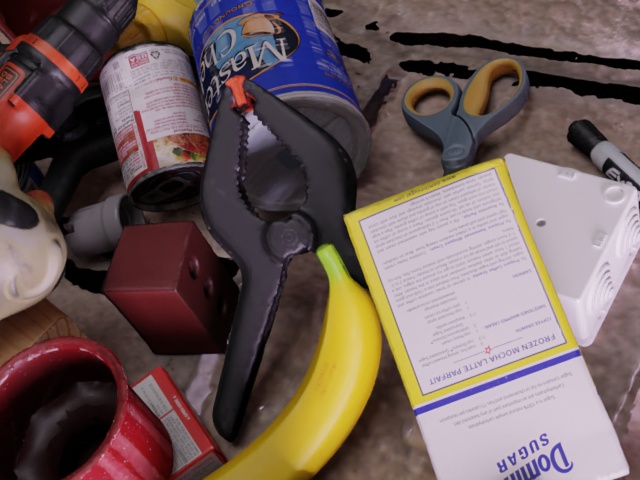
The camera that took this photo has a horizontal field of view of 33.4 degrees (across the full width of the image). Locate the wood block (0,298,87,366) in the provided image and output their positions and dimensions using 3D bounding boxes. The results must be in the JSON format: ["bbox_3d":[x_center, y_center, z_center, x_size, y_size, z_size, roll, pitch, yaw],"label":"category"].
[{"bbox_3d":[-0.235,0.057,0.703,0.206,0.090,0.090,30,69,36],"label":"wood block"}]

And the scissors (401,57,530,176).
[{"bbox_3d":[0.074,-0.057,0.691,0.096,0.016,0.201,6,45,34],"label":"scissors"}]

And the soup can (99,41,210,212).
[{"bbox_3d":[-0.113,-0.080,0.752,0.068,0.068,0.102,-20,70,6],"label":"soup can"}]

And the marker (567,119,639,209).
[{"bbox_3d":[0.190,-0.036,0.651,0.020,0.020,0.121,-32,49,-4],"label":"marker"}]

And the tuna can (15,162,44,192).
[{"bbox_3d":[-0.253,-0.035,0.816,0.086,0.033,0.086,-11,52,14],"label":"tuna can"}]

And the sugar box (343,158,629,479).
[{"bbox_3d":[0.086,0.054,0.565,0.093,0.048,0.176,-21,78,8],"label":"sugar box"}]

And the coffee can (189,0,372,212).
[{"bbox_3d":[-0.031,-0.104,0.735,0.103,0.102,0.140,-21,50,6],"label":"coffee can"}]

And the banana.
[{"bbox_3d":[-0.020,0.100,0.596,0.069,0.037,0.198,31,93,3],"label":"banana"}]

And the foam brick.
[{"bbox_3d":[-0.092,0.031,0.674,0.051,0.078,0.053,-3,54,21],"label":"foam brick"}]

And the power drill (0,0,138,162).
[{"bbox_3d":[-0.238,-0.141,0.757,0.188,0.057,0.184,32,77,32],"label":"power drill"}]

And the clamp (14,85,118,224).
[{"bbox_3d":[-0.197,-0.074,0.789,0.120,0.039,0.171,26,46,17],"label":"clamp"}]

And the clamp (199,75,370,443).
[{"bbox_3d":[-0.004,0.001,0.630,0.164,0.036,0.210,-13,87,6],"label":"clamp"}]

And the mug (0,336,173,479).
[{"bbox_3d":[-0.140,0.120,0.582,0.117,0.081,0.093,-40,52,-10],"label":"mug"}]

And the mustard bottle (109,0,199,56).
[{"bbox_3d":[-0.089,-0.192,0.819,0.096,0.058,0.191,38,56,13],"label":"mustard bottle"}]

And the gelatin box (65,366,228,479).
[{"bbox_3d":[-0.110,0.131,0.637,0.089,0.030,0.073,-37,51,-7],"label":"gelatin box"}]

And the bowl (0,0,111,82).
[{"bbox_3d":[-0.184,-0.180,0.862,0.162,0.055,0.162,5,56,-7],"label":"bowl"}]
